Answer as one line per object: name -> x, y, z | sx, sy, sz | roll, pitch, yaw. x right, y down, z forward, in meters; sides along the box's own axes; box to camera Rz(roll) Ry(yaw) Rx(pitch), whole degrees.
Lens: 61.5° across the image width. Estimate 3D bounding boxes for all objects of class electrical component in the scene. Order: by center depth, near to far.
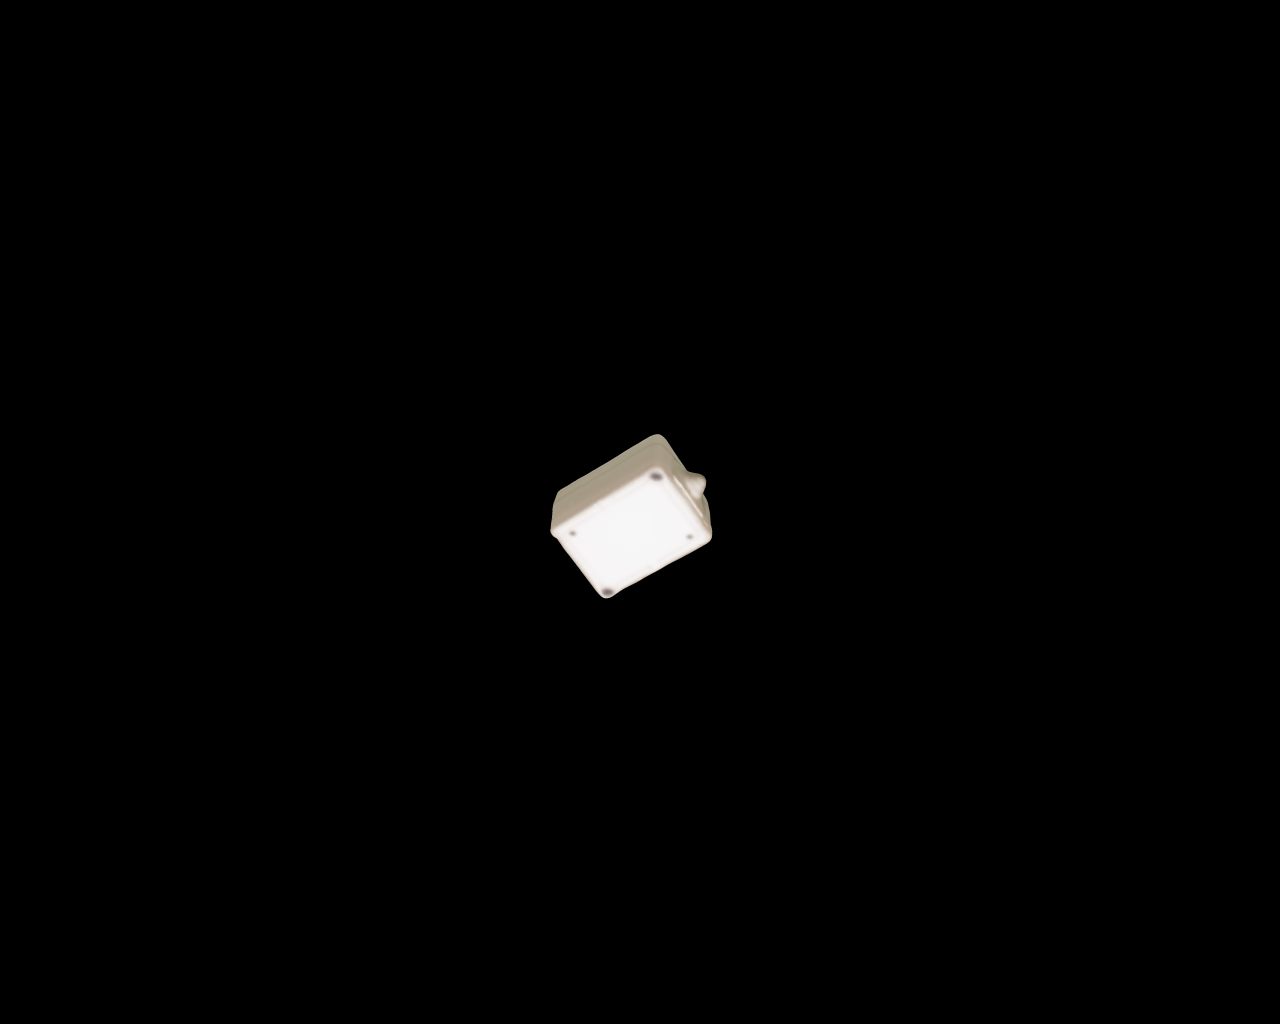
electrical component -> 0.001, -0.003, 0.650 | 0.096, 0.061, 0.061 | -30, 23, 14
